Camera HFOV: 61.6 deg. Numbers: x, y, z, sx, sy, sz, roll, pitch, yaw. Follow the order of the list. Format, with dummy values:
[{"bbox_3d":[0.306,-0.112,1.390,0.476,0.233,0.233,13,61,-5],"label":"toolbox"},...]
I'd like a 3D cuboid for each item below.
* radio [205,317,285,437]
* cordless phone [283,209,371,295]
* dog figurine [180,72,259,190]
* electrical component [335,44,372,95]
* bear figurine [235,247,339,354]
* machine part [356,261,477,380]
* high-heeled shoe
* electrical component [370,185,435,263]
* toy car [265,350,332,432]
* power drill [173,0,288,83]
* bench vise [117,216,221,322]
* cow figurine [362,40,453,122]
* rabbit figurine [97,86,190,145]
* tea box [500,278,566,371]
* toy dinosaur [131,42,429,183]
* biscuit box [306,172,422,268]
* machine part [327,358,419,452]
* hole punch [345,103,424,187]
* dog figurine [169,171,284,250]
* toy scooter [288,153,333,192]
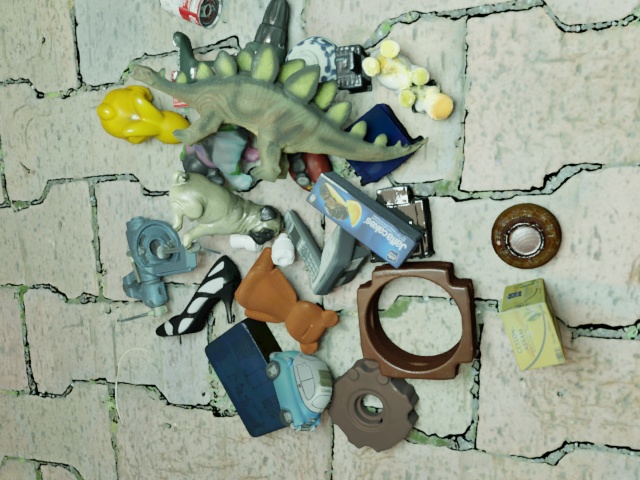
[{"bbox_3d":[-0.132,0.282,1.114,0.131,0.073,0.229,-33,84,24],"label":"radio"},{"bbox_3d":[-0.002,-0.003,0.999,0.184,0.089,0.146,56,147,20],"label":"cordless phone"},{"bbox_3d":[-0.198,-0.203,0.984,0.192,0.108,0.219,6,145,20],"label":"dog figurine"},{"bbox_3d":[0.054,-0.293,0.922,0.048,0.119,0.074,-1,100,22],"label":"electrical component"},{"bbox_3d":[-0.063,0.121,1.052,0.196,0.132,0.120,29,110,-4],"label":"bear figurine"},{"bbox_3d":[0.174,0.140,0.961,0.202,0.087,0.200,-3,97,24],"label":"machine part"},{"bbox_3d":[-0.271,0.124,1.147,0.249,0.086,0.145,-15,80,26],"label":"high-heeled shoe"},{"bbox_3d":[0.140,-0.030,0.963,0.115,0.058,0.134,-8,96,21],"label":"electrical component"},{"bbox_3d":[-0.029,0.276,1.028,0.103,0.109,0.162,-34,54,24],"label":"toy car"},{"bbox_3d":[-0.167,-0.345,1.013,0.207,0.086,0.231,5,106,-1],"label":"power drill"},{"bbox_3d":[-0.331,0.052,1.124,0.241,0.129,0.223,-10,81,37],"label":"bench vise"},{"bbox_3d":[0.150,-0.264,0.912,0.167,0.098,0.068,39,106,-8],"label":"cow figurine"},{"bbox_3d":[-0.347,-0.247,1.088,0.173,0.162,0.121,20,93,0],"label":"rabbit figurine"},{"bbox_3d":[0.335,0.128,0.848,0.068,0.169,0.098,-19,90,22],"label":"tea box"},{"bbox_3d":[-0.062,-0.192,0.855,0.471,0.105,0.198,20,105,-13],"label":"toy dinosaur"},{"bbox_3d":[0.076,-0.037,0.922,0.203,0.063,0.059,37,111,13],"label":"biscuit box"},{"bbox_3d":[0.100,0.318,1.035,0.180,0.056,0.179,4,101,21],"label":"machine part"},{"bbox_3d":[0.096,-0.169,0.944,0.142,0.092,0.116,-36,88,19],"label":"hole punch"},{"bbox_3d":[-0.170,-0.066,1.003,0.191,0.172,0.121,-5,61,3],"label":"dog figurine"},{"bbox_3d":[-0.041,-0.169,0.971,0.075,0.135,0.183,-17,93,22],"label":"toy scooter"}]
